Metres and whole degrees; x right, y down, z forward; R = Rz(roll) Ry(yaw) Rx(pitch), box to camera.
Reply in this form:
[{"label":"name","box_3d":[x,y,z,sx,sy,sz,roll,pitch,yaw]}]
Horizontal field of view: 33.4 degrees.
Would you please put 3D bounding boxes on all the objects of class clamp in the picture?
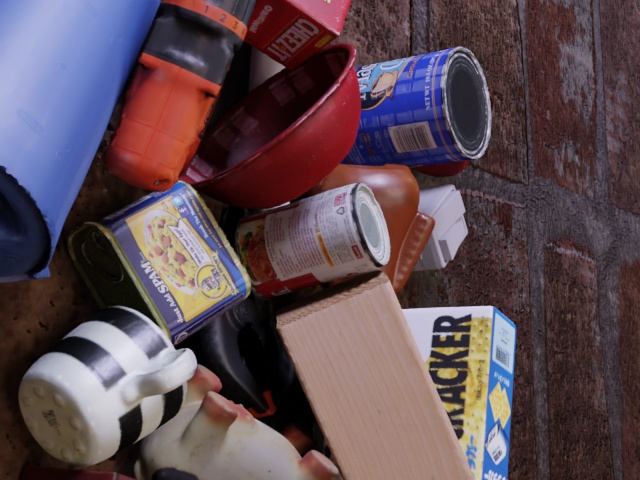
[{"label":"clamp","box_3d":[-0.068,0.050,0.823,0.120,0.039,0.171,-31,103,-51]},{"label":"clamp","box_3d":[-0.023,0.134,0.897,0.164,0.036,0.209,52,42,-33]}]

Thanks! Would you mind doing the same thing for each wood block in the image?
[{"label":"wood block","box_3d":[0.048,0.135,0.814,0.090,0.091,0.206,-118,-176,-84]}]

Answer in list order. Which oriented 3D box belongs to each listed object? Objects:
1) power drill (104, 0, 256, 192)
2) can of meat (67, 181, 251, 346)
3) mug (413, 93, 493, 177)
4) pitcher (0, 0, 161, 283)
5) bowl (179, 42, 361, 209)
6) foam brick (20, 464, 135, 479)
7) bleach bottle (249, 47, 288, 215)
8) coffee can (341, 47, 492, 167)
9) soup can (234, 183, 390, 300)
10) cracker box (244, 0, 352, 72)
[{"label":"power drill","box_3d":[-0.085,-0.117,0.687,0.188,0.057,0.184,178,-63,-82]},{"label":"can of meat","box_3d":[-0.107,0.019,0.722,0.083,0.058,0.102,-33,94,-39]},{"label":"mug","box_3d":[0.119,-0.127,1.128,0.117,0.093,0.081,32,59,-16]},{"label":"pitcher","box_3d":[-0.176,-0.110,0.604,0.149,0.145,0.242,118,-9,-52]},{"label":"bowl","box_3d":[-0.026,-0.073,0.778,0.055,0.162,0.162,51,43,-21]},{"label":"foam brick","box_3d":[-0.144,0.172,0.657,0.051,0.078,0.053,40,55,-50]},{"label":"bleach bottle","box_3d":[-0.029,-0.139,0.886,0.102,0.068,0.251,72,23,-73]},{"label":"coffee can","box_3d":[0.075,-0.117,0.992,0.102,0.141,0.103,14,74,-57]},{"label":"soup can","box_3d":[-0.005,0.001,0.818,0.068,0.102,0.068,52,29,-46]},{"label":"cracker box","box_3d":[-0.069,-0.248,0.773,0.213,0.072,0.164,31,57,-22]}]
